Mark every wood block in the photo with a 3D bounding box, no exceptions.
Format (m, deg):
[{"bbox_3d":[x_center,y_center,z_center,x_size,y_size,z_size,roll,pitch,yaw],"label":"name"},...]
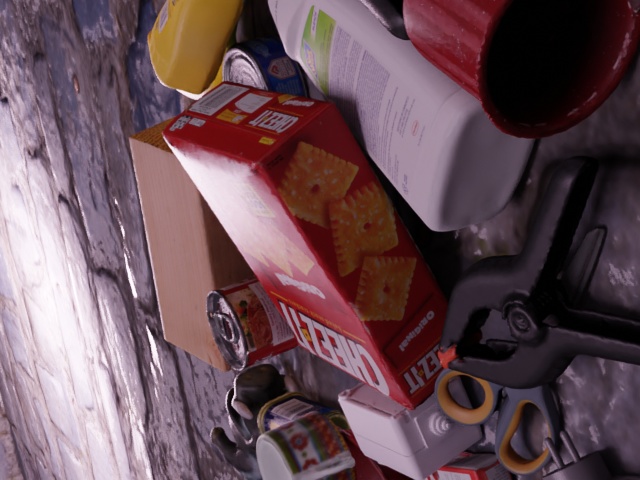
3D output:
[{"bbox_3d":[-0.092,-0.002,0.944,0.091,0.090,0.206,21,128,39],"label":"wood block"}]

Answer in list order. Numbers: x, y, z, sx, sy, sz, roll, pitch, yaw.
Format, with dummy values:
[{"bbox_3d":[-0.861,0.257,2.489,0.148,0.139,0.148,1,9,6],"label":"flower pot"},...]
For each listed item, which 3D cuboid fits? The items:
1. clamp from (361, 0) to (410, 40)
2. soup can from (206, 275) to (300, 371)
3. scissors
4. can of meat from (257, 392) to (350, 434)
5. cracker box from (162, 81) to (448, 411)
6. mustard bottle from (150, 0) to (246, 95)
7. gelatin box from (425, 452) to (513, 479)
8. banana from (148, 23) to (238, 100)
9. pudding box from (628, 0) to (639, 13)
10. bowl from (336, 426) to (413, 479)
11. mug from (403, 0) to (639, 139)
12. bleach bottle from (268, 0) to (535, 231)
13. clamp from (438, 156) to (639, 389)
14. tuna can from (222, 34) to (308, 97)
[{"bbox_3d":[0.008,-0.205,0.623,0.210,0.036,0.164,22,106,55],"label":"clamp"},{"bbox_3d":[-0.033,0.057,0.871,0.069,0.102,0.068,44,145,43],"label":"soup can"},{"bbox_3d":[0.116,0.062,0.649,0.096,0.016,0.202,21,130,29],"label":"scissors"},{"bbox_3d":[-0.005,0.196,0.972,0.084,0.057,0.102,6,114,60],"label":"can of meat"},{"bbox_3d":[-0.005,0.001,0.735,0.164,0.072,0.213,23,148,58],"label":"cracker box"},{"bbox_3d":[-0.072,-0.204,0.782,0.192,0.058,0.096,122,157,-44],"label":"mustard bottle"},{"bbox_3d":[0.110,0.190,0.764,0.089,0.030,0.073,-17,94,65],"label":"gelatin box"},{"bbox_3d":[-0.108,-0.159,0.951,0.198,0.037,0.069,12,101,60],"label":"banana"},{"bbox_3d":[0.149,-0.159,0.422,0.090,0.039,0.114,65,155,10],"label":"pudding box"},{"bbox_3d":[0.056,0.216,0.862,0.162,0.055,0.162,44,144,44],"label":"bowl"},{"bbox_3d":[0.091,-0.117,0.508,0.082,0.093,0.117,49,157,48],"label":"mug"},{"bbox_3d":[0.032,-0.119,0.662,0.251,0.068,0.103,53,147,37],"label":"bleach bottle"},{"bbox_3d":[0.119,0.027,0.585,0.172,0.039,0.120,-24,86,50],"label":"clamp"},{"bbox_3d":[-0.044,-0.118,0.848,0.086,0.033,0.086,44,144,43],"label":"tuna can"}]
